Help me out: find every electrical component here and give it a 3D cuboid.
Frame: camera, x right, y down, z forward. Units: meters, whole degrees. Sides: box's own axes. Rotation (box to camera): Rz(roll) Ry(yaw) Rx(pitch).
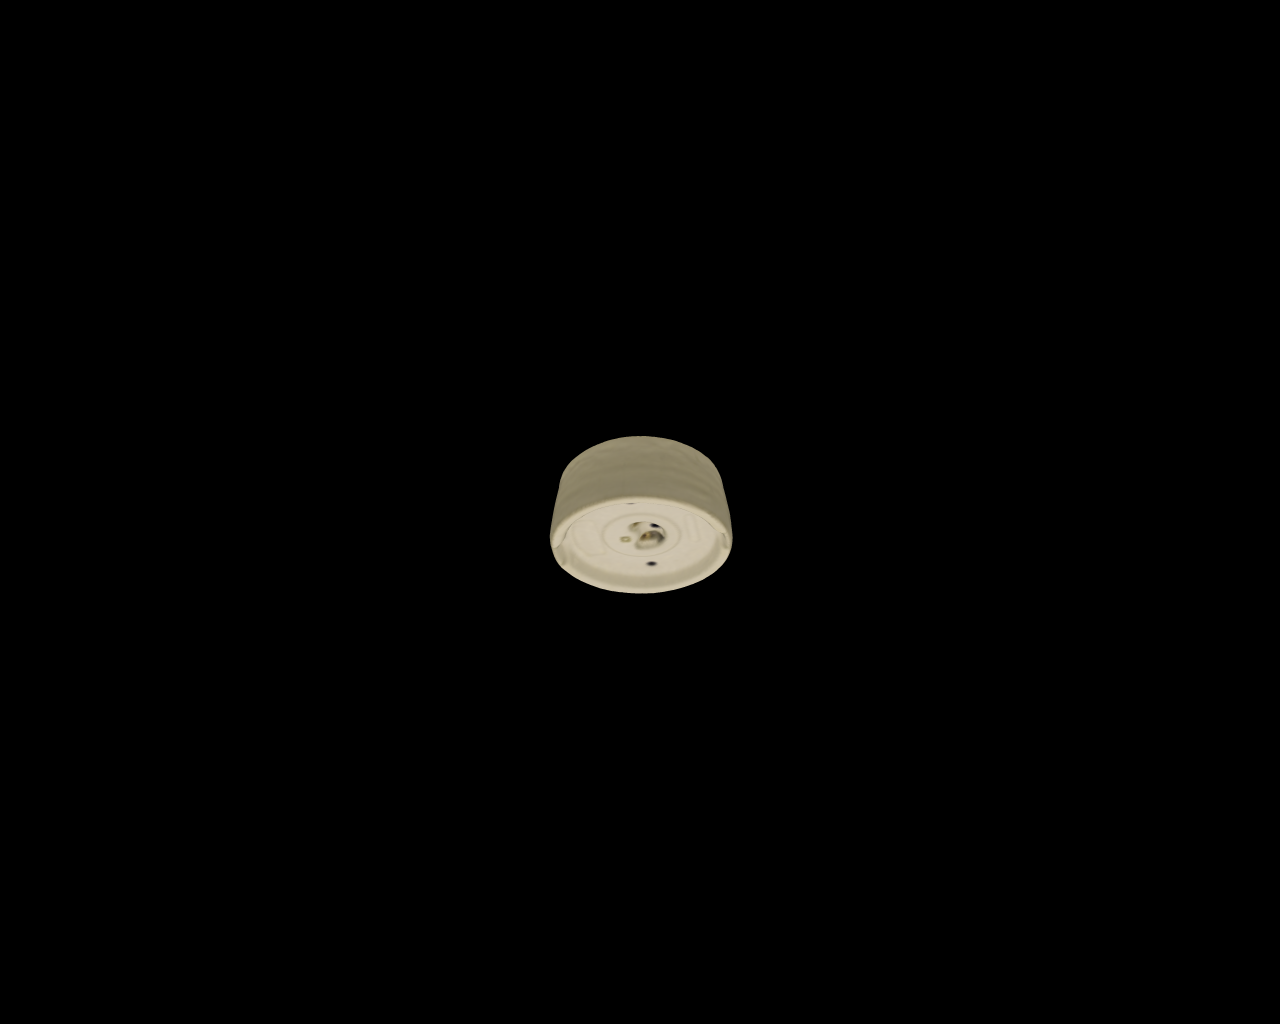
[{"bbox_3d":[0.001,-0.003,0.650,0.108,0.060,0.108,0,-34,0],"label":"electrical component"}]
